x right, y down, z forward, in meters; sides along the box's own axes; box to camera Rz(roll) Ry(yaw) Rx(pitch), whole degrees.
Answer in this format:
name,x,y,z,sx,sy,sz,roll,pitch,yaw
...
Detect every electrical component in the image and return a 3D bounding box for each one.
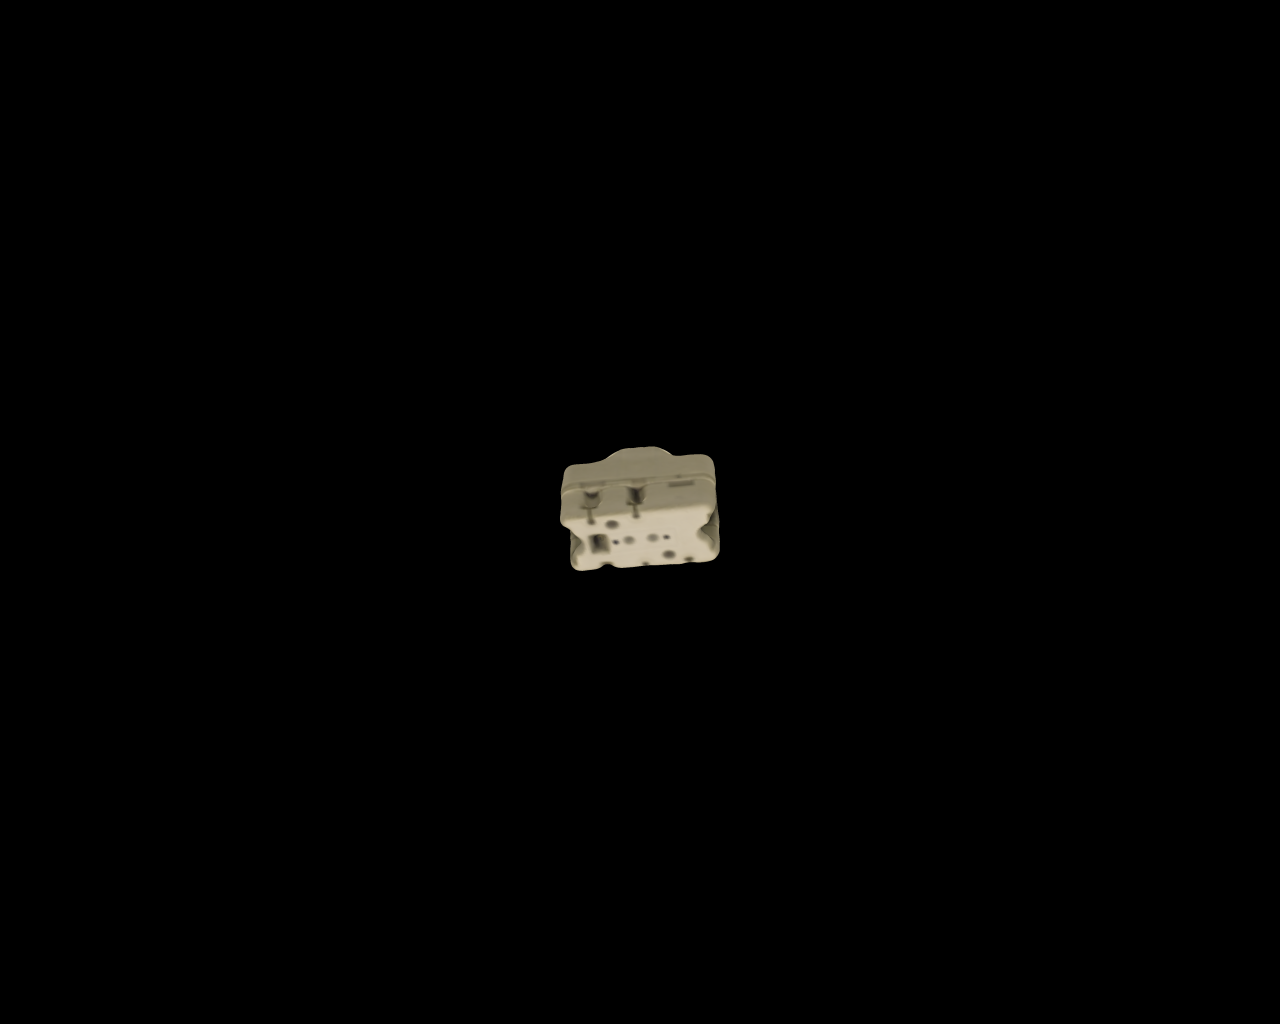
name,x,y,z,sx,sy,sz,roll,pitch,yaw
electrical component,0.001,-0.003,0.650,0.089,0.050,0.056,-4,44,4
